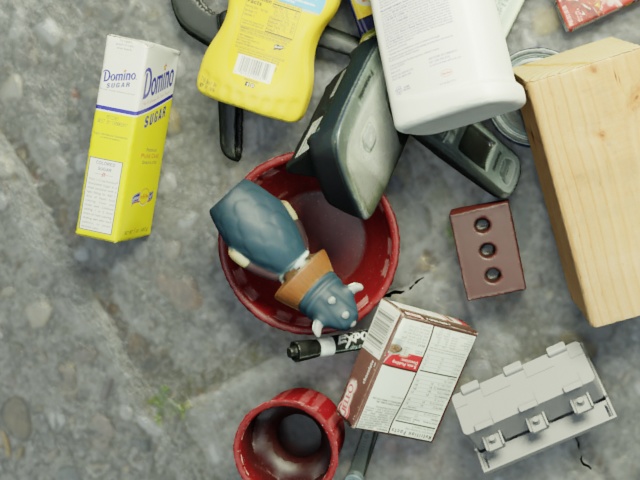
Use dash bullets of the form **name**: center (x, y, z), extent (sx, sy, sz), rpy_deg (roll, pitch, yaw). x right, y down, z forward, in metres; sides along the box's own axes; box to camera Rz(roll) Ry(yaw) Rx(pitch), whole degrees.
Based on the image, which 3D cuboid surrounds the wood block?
- **wood block**: center (0.228, -0.047, 0.860), extent (0.090, 0.091, 0.206), rpy_deg (-17, 105, 5)

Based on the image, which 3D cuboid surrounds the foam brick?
- **foam brick**: center (0.146, 0.007, 0.926), extent (0.053, 0.051, 0.078), rpy_deg (-12, 93, 11)

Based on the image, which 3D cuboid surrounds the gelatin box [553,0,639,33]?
- **gelatin box**: center (0.226, -0.231, 0.900), extent (0.073, 0.030, 0.089), rpy_deg (-24, 91, 11)

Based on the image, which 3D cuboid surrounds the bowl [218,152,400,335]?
- **bowl**: center (-0.006, 0.001, 0.952), extent (0.162, 0.055, 0.162), rpy_deg (1, 95, 11)

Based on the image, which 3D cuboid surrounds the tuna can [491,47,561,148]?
- **tuna can**: center (0.185, -0.122, 0.916), extent (0.086, 0.033, 0.086), rpy_deg (1, 95, 10)

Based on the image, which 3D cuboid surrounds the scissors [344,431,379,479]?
- **scissors**: center (0.044, 0.241, 0.985), extent (0.096, 0.016, 0.202), rpy_deg (34, 100, 4)

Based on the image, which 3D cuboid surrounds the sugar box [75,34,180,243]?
- **sugar box**: center (-0.170, -0.090, 0.957), extent (0.048, 0.093, 0.176), rpy_deg (14, 98, 8)

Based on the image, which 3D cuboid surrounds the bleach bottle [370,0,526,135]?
- **bleach bottle**: center (0.084, -0.214, 0.826), extent (0.103, 0.067, 0.251), rpy_deg (-14, 83, 34)

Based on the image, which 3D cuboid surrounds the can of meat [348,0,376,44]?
- **can of meat**: center (0.069, -0.220, 0.905), extent (0.102, 0.057, 0.084), rpy_deg (-23, 82, 31)

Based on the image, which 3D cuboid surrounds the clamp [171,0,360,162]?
- **clamp**: center (-0.076, -0.187, 0.958), extent (0.165, 0.036, 0.210), rpy_deg (-42, 90, 10)

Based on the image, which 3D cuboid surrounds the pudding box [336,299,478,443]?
- **pudding box**: center (0.076, 0.116, 0.934), extent (0.089, 0.039, 0.113), rpy_deg (16, 102, -31)

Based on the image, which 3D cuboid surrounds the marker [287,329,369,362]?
- **marker**: center (0.024, 0.090, 0.934), extent (0.120, 0.020, 0.020), rpy_deg (-6, 95, -32)

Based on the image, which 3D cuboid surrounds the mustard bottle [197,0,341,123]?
- **mustard bottle**: center (-0.033, -0.203, 0.901), extent (0.096, 0.058, 0.192), rpy_deg (19, 101, 6)

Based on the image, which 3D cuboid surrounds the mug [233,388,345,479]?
- **mug**: center (-0.023, 0.192, 0.959), extent (0.093, 0.081, 0.117), rpy_deg (1, 95, 11)
